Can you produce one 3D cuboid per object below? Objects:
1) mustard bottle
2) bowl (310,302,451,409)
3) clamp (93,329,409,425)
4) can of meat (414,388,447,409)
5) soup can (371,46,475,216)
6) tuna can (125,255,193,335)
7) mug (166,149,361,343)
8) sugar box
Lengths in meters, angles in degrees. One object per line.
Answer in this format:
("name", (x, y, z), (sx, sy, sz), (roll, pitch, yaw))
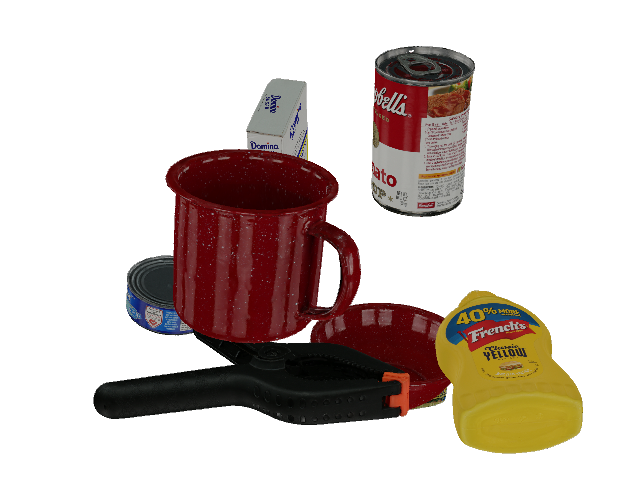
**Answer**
("mustard bottle", (0.146, 0.096, 0.884), (0.096, 0.058, 0.191), (-7, 27, 0))
("bowl", (0.069, 0.124, 1.074), (0.162, 0.055, 0.162), (2, 25, -1))
("clamp", (-0.037, 0.093, 0.775), (0.210, 0.036, 0.164), (3, 19, 13))
("can of meat", (0.112, 0.161, 1.325), (0.102, 0.084, 0.057), (-5, 27, -21))
("soup can", (0.070, -0.076, 0.746), (0.068, 0.102, 0.068), (0, 30, 0))
("tuna can", (-0.137, 0.050, 0.990), (0.086, 0.034, 0.086), (7, 31, -5))
("mug", (-0.029, 0.007, 0.583), (0.117, 0.081, 0.093), (18, 27, 27))
("sugar box", (-0.044, -0.075, 1.133), (0.048, 0.176, 0.093), (8, 46, 12))
